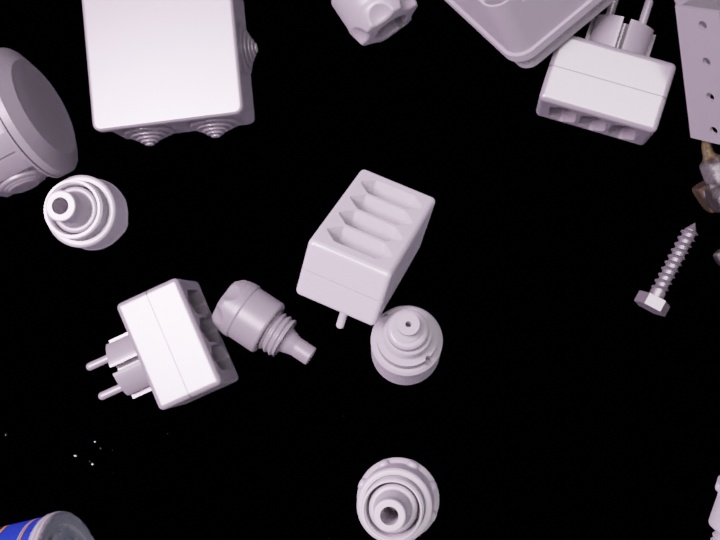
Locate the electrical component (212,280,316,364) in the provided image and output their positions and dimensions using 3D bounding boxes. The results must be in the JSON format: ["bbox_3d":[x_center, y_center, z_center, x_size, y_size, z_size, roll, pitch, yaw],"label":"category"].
[{"bbox_3d":[-0.054,0.034,0.626,0.061,0.035,0.035,33,91,5],"label":"electrical component"}]

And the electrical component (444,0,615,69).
[{"bbox_3d":[0.080,-0.174,0.587,0.078,0.057,0.113,-40,53,3],"label":"electrical component"}]

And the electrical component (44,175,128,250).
[{"bbox_3d":[-0.163,-0.034,0.629,0.043,0.062,0.043,0,88,7],"label":"electrical component"}]

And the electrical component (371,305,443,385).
[{"bbox_3d":[0.026,0.039,0.598,0.040,0.078,0.040,0,74,1],"label":"electrical component"}]

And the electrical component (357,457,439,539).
[{"bbox_3d":[0.019,0.131,0.599,0.048,0.062,0.048,0,87,7],"label":"electrical component"}]

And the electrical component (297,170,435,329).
[{"bbox_3d":[0.000,0.000,0.607,0.047,0.083,0.075,23,128,8],"label":"electrical component"}]

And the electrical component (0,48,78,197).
[{"bbox_3d":[-0.206,-0.084,0.628,0.051,0.080,0.080,-25,85,10],"label":"electrical component"}]

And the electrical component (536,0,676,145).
[{"bbox_3d":[0.142,-0.118,0.604,0.066,0.047,0.076,18,89,7],"label":"electrical component"}]

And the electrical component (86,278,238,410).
[{"bbox_3d":[-0.122,0.050,0.627,0.077,0.047,0.065,-24,85,5],"label":"electrical component"}]

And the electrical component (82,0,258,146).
[{"bbox_3d":[-0.110,-0.126,0.634,0.100,0.048,0.099,-6,87,6],"label":"electrical component"}]

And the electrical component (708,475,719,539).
[{"bbox_3d":[0.211,0.144,0.585,0.048,0.048,0.062,18,96,7],"label":"electrical component"}]

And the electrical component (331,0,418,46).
[{"bbox_3d":[0.001,-0.166,0.625,0.043,0.043,0.062,-33,83,4],"label":"electrical component"}]
